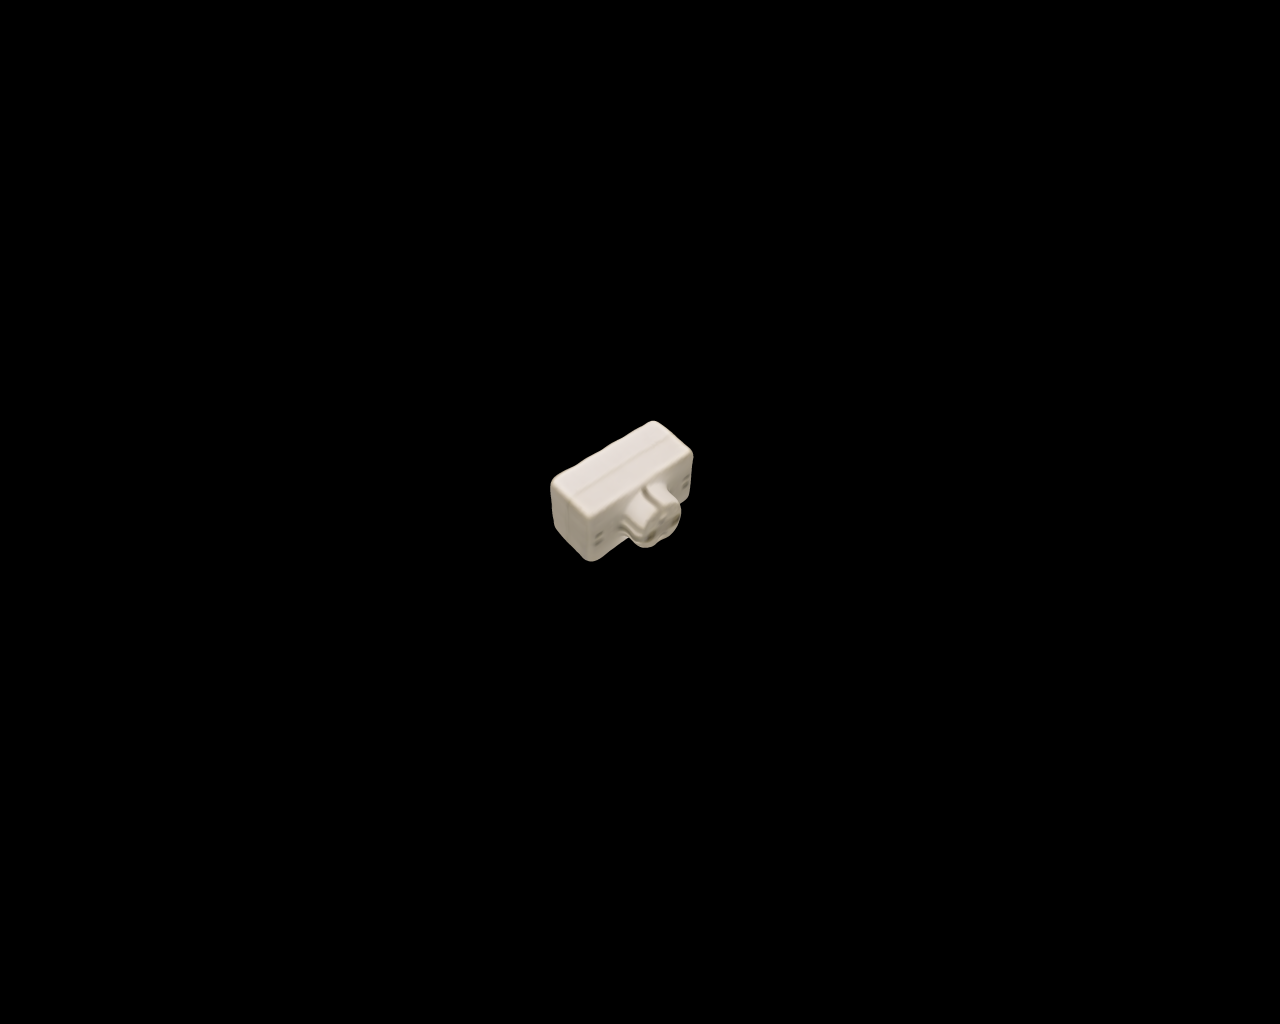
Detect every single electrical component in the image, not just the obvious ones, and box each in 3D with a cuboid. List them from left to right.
[{"bbox_3d":[0.001,-0.003,0.650,0.083,0.047,0.076,-33,58,-24],"label":"electrical component"}]
